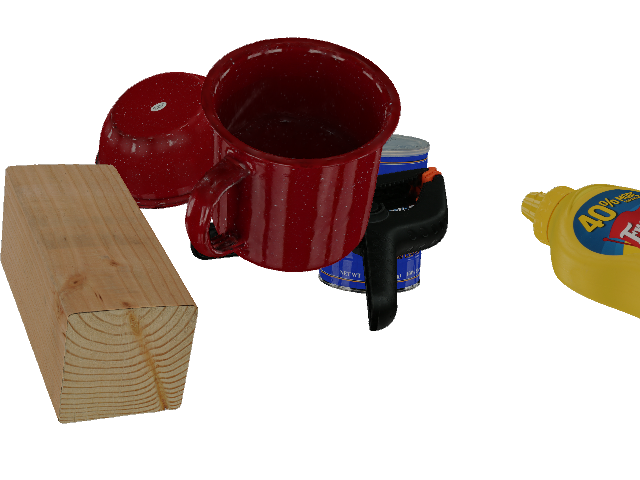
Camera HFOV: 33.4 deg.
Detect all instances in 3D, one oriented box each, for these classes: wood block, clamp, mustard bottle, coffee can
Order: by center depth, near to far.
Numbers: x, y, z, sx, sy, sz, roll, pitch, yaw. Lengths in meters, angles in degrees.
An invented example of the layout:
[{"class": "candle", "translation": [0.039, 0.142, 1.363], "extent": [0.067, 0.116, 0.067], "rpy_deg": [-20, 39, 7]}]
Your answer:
[{"class": "mustard bottle", "translation": [0.202, 0.009, 0.661], "extent": [0.096, 0.058, 0.192], "rpy_deg": [-28, 37, -29]}, {"class": "clamp", "translation": [0.020, -0.010, 0.774], "extent": [0.165, 0.036, 0.209], "rpy_deg": [18, 32, 25]}, {"class": "wood block", "translation": [-0.170, 0.030, 0.788], "extent": [0.090, 0.091, 0.206], "rpy_deg": [-3, 32, -28]}, {"class": "coffee can", "translation": [0.051, -0.029, 1.048], "extent": [0.103, 0.140, 0.103], "rpy_deg": [2, 14, -1]}]

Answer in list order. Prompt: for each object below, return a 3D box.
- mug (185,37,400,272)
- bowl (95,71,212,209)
[{"class": "mug", "translation": [-0.020, -0.032, 0.515], "extent": [0.093, 0.081, 0.117], "rpy_deg": [32, 52, 22]}, {"class": "bowl", "translation": [-0.140, -0.104, 0.978], "extent": [0.162, 0.162, 0.055], "rpy_deg": [0, -41, 17]}]
